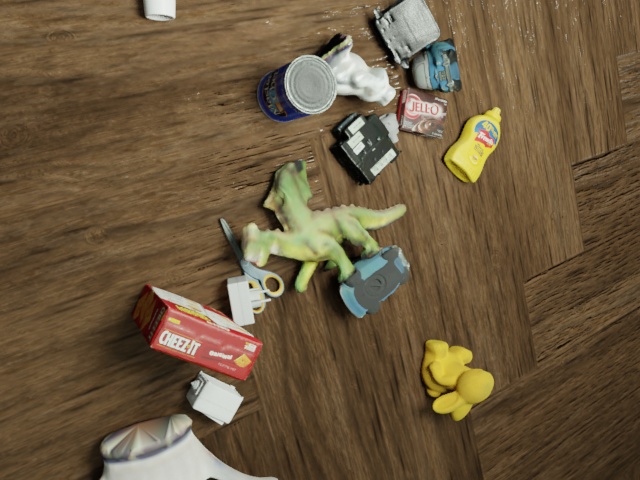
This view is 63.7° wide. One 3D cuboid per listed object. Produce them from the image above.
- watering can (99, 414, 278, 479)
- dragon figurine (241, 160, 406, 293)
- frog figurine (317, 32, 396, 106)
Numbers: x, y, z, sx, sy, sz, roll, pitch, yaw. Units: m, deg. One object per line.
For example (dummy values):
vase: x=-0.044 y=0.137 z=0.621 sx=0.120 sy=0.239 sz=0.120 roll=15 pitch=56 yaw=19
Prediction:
watering can: x=-0.249 y=0.417 z=0.919 sx=0.349 sy=0.223 sz=0.104 roll=-12 pitch=8 yaw=-25
dragon figurine: x=0.003 y=-0.052 z=1.027 sx=0.417 sy=0.241 sz=0.121 roll=-40 pitch=15 yaw=-36
frog figurine: x=0.065 y=-0.315 z=1.014 sx=0.157 sy=0.123 sz=0.138 roll=48 pitch=-11 yaw=-25
